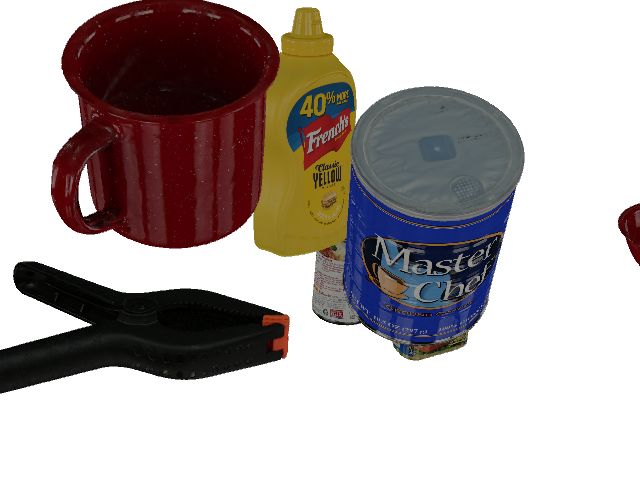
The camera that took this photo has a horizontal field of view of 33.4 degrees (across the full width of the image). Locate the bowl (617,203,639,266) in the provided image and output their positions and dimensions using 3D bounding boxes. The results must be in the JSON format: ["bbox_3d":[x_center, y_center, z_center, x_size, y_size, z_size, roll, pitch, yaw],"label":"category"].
[{"bbox_3d":[0.401,0.011,1.150,0.162,0.055,0.162,-1,26,0],"label":"bowl"}]

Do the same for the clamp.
[{"bbox_3d":[-0.128,0.055,0.724,0.210,0.036,0.164,0,24,-9],"label":"clamp"}]

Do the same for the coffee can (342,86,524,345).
[{"bbox_3d":[0.067,-0.013,0.682,0.103,0.103,0.140,0,-37,-1],"label":"coffee can"}]

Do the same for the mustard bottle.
[{"bbox_3d":[-0.011,-0.089,0.856,0.058,0.192,0.096,19,27,41],"label":"mustard bottle"}]

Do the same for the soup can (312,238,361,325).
[{"bbox_3d":[0.028,0.030,1.125,0.068,0.102,0.068,4,27,-2],"label":"soup can"}]

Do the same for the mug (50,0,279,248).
[{"bbox_3d":[-0.073,-0.044,0.478,0.093,0.081,0.117,27,49,21],"label":"mug"}]

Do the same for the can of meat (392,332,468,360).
[{"bbox_3d":[0.141,0.095,1.335,0.101,0.084,0.057,-11,30,-26],"label":"can of meat"}]
